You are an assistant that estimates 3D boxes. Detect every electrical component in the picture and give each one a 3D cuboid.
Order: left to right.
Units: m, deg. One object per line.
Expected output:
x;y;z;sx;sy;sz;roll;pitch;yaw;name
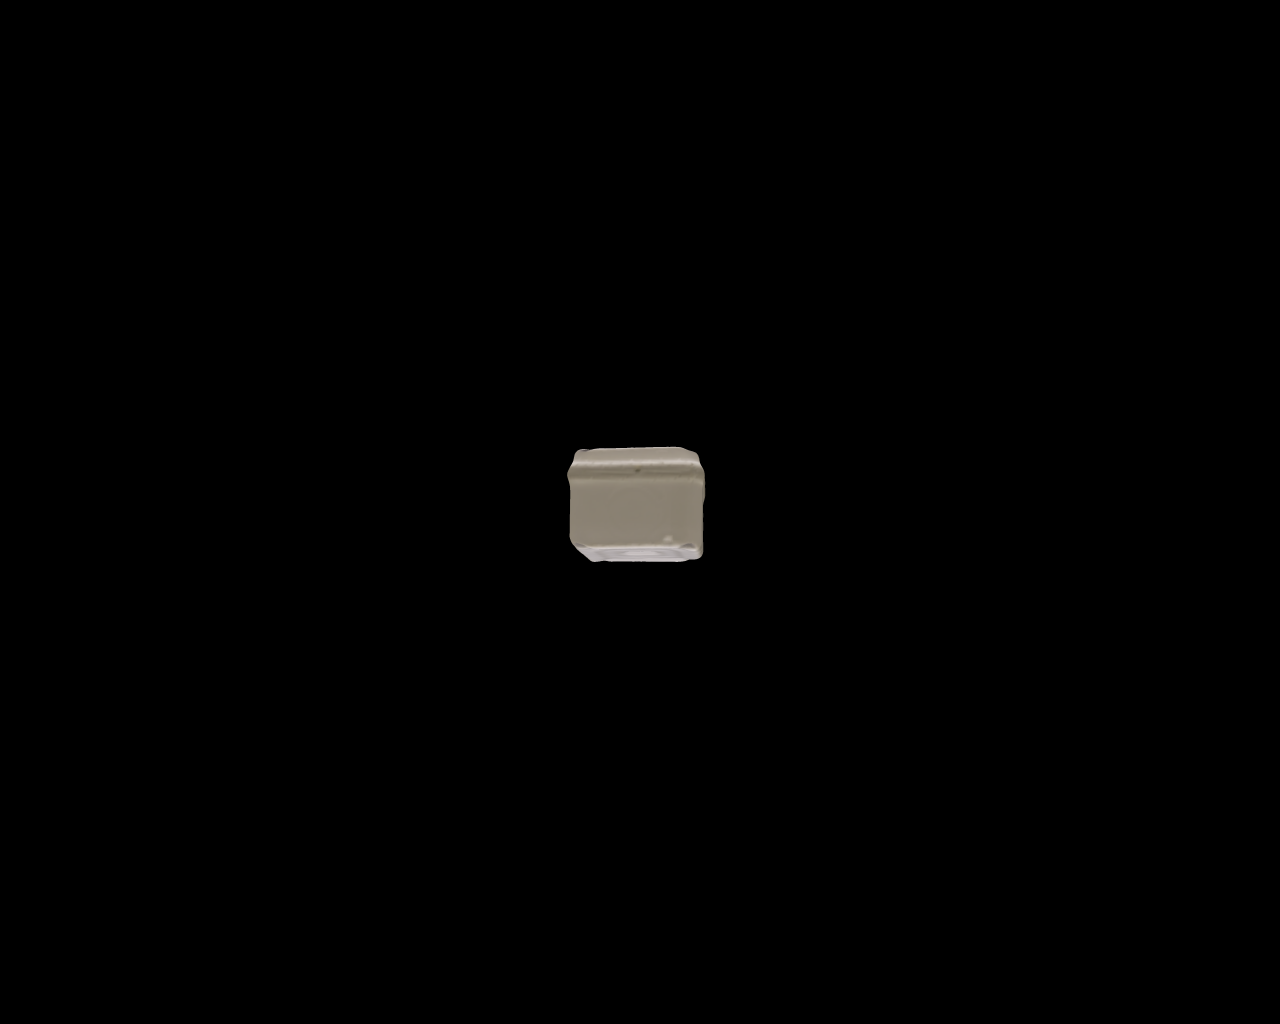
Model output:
0.001;-0.003;0.650;0.078;0.057;0.113;0;-7;4;electrical component
